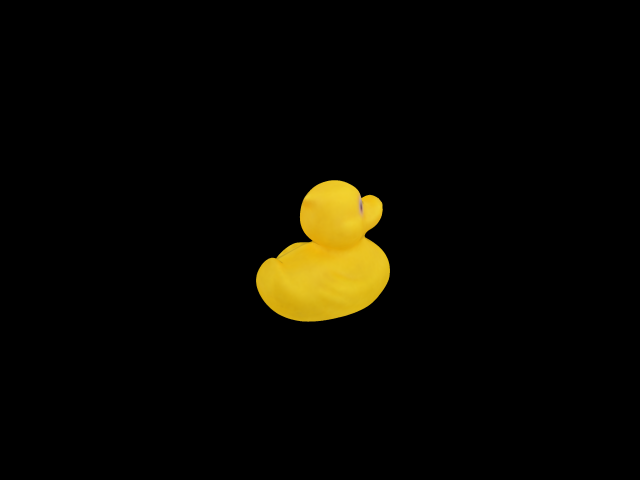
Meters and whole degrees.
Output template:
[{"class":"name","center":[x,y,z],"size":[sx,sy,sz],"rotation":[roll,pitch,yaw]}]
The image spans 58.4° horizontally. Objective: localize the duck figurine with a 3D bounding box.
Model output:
[{"class":"duck figurine","center":[0.004,0.001,0.400],"size":[0.105,0.086,0.077],"rotation":[-19,36,-29]}]
